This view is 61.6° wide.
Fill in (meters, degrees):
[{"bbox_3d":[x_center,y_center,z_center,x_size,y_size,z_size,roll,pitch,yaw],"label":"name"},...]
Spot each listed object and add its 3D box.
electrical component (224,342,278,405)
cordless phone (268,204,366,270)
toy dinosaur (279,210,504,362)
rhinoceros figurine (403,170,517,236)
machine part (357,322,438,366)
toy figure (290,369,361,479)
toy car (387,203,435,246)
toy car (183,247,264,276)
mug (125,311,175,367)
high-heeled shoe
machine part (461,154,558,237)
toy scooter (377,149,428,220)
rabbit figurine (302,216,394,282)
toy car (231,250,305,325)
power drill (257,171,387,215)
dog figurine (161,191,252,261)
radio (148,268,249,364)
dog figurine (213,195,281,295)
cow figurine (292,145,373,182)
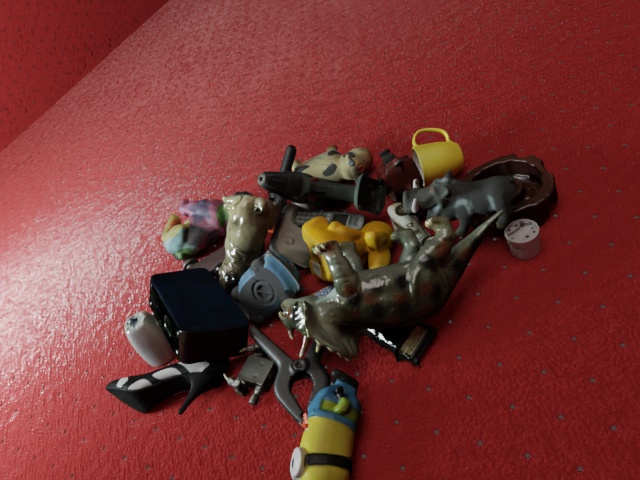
[{"bbox_3d":[-0.120,0.233,0.955,0.078,0.045,0.102,9,53,39],"label":"electrical component"},{"bbox_3d":[-0.003,-0.003,1.113,0.184,0.088,0.146,1,47,19],"label":"cordless phone"},{"bbox_3d":[0.119,0.077,0.860,0.405,0.192,0.131,-13,-4,4],"label":"toy dinosaur"},{"bbox_3d":[0.240,-0.067,0.926,0.190,0.112,0.073,-4,49,21],"label":"rhinoceros figurine"},{"bbox_3d":[0.123,0.154,0.900,0.139,0.039,0.084,17,66,39],"label":"machine part"},{"bbox_3d":[0.017,0.284,0.792,0.089,0.082,0.180,-2,45,33],"label":"toy figure"},{"bbox_3d":[0.182,0.000,0.997,0.056,0.073,0.202,-26,39,-1],"label":"toy car"},{"bbox_3d":[-0.218,0.047,1.205,0.202,0.053,0.089,-33,50,-10],"label":"toy car"},{"bbox_3d":[-0.332,0.189,1.081,0.110,0.107,0.081,-27,41,7],"label":"mug"},{"bbox_3d":[-0.291,0.251,1.018,0.249,0.086,0.145,4,44,31],"label":"high-heeled shoe"},{"bbox_3d":[0.347,-0.084,1.001,0.179,0.056,0.179,-18,41,17],"label":"machine part"},{"bbox_3d":[0.162,-0.133,1.103,0.075,0.135,0.184,-30,38,2],"label":"toy scooter"},{"bbox_3d":[0.071,0.005,1.021,0.173,0.121,0.162,-17,12,-24],"label":"rabbit figurine"},{"bbox_3d":[-0.092,0.088,1.049,0.161,0.109,0.103,-46,-6,33],"label":"toy car"},{"bbox_3d":[0.016,-0.098,1.096,0.208,0.232,0.086,1,85,39],"label":"power drill"},{"bbox_3d":[-0.241,-0.036,1.269,0.219,0.108,0.191,-3,46,25],"label":"dog figurine"},{"bbox_3d":[-0.239,0.139,1.034,0.131,0.073,0.230,-6,27,-32],"label":"radio"},{"bbox_3d":[-0.151,0.015,1.088,0.121,0.172,0.190,9,78,-7],"label":"dog figurine"},{"bbox_3d":[0.030,-0.165,1.258,0.195,0.085,0.127,-19,35,9],"label":"cow figurine"}]
